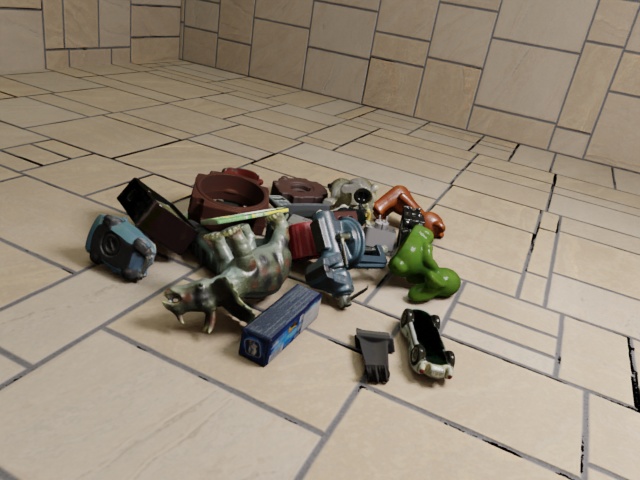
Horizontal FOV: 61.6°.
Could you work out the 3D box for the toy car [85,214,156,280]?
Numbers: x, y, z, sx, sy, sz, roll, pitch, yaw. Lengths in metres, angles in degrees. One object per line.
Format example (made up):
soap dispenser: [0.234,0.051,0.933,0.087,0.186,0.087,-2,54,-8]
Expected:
toy car: [-0.404,0.014,1.136,0.162,0.109,0.103,27,12,16]

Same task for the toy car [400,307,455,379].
toy car: [0.201,0.194,1.025,0.073,0.056,0.202,13,26,-8]

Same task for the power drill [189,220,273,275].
power drill: [-0.201,0.002,1.256,0.207,0.085,0.232,1,26,-28]

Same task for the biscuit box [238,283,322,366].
biscuit box: [-0.070,0.153,1.005,0.063,0.059,0.202,22,27,20]

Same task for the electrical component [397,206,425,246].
electrical component: [0.235,-0.014,1.403,0.058,0.114,0.134,8,25,4]

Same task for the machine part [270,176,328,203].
machine part: [-0.062,-0.139,1.628,0.179,0.056,0.179,9,26,-4]

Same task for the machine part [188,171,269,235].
machine part: [-0.236,-0.097,1.403,0.201,0.087,0.201,12,31,-12]

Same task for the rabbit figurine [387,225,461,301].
rabbit figurine: [0.251,0.069,1.232,0.170,0.121,0.159,34,31,2]

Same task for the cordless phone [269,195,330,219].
cordless phone: [-0.067,-0.085,1.486,0.146,0.088,0.184,-2,23,-23]

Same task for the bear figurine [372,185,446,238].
bear figurine: [0.258,-0.059,1.539,0.196,0.132,0.120,49,0,12]

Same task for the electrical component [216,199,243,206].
electrical component: [-0.245,-0.096,1.510,0.094,0.021,0.063,22,27,24]

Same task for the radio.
radio: [-0.377,-0.060,1.235,0.131,0.073,0.230,41,-5,-36]

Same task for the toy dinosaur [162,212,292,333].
toy dinosaur: [-0.128,0.055,1.087,0.131,0.192,0.405,-12,5,32]

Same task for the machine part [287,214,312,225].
machine part: [-0.003,-0.004,1.338,0.243,0.079,0.079,21,27,21]

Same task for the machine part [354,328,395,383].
machine part: [0.101,0.206,0.984,0.084,0.039,0.139,15,23,-2]

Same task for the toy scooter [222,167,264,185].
toy scooter: [-0.245,-0.174,1.618,0.135,0.075,0.184,12,21,1]

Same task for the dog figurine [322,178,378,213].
dog figurine: [0.097,-0.146,1.553,0.172,0.121,0.191,-17,28,18]

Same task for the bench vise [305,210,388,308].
bench vise: [0.073,0.041,1.190,0.240,0.129,0.224,3,53,-42]

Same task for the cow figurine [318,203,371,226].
cow figurine: [0.080,-0.061,1.405,0.167,0.068,0.098,-14,5,-31]
